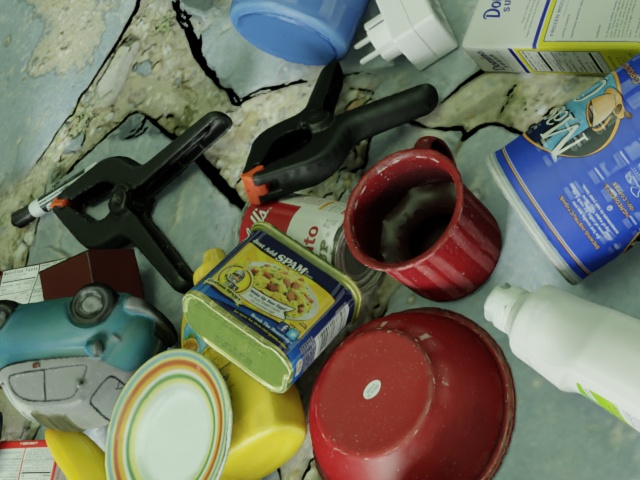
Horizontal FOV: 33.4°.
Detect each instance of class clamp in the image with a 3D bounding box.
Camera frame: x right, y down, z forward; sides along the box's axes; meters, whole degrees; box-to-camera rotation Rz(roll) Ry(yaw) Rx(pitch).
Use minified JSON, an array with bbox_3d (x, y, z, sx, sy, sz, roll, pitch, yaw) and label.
[{"bbox_3d":[0.011,-0.085,0.842,0.120,0.039,0.171,9,47,40],"label":"clamp"},{"bbox_3d":[-0.170,-0.024,0.974,0.210,0.036,0.164,-8,68,35],"label":"clamp"}]

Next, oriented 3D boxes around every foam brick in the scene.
[{"bbox_3d":[-0.200,0.041,0.933,0.078,0.052,0.051,-20,76,39],"label":"foam brick"}]

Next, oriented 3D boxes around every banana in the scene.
[{"bbox_3d":[-0.176,0.225,0.835,0.069,0.037,0.198,-16,58,2],"label":"banana"}]

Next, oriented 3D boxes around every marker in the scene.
[{"bbox_3d":[-0.262,-0.043,1.063,0.121,0.020,0.020,-28,53,21],"label":"marker"}]

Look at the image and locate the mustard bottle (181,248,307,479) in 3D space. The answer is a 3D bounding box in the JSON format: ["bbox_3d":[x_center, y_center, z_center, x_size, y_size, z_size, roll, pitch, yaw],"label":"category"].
[{"bbox_3d":[-0.067,0.086,0.824,0.096,0.058,0.191,-45,45,34],"label":"mustard bottle"}]

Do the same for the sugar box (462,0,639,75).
[{"bbox_3d":[0.199,-0.169,0.780,0.177,0.048,0.093,10,72,43],"label":"sugar box"}]

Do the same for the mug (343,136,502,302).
[{"bbox_3d":[0.078,-0.017,0.761,0.093,0.081,0.117,-8,62,32],"label":"mug"}]

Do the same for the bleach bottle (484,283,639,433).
[{"bbox_3d":[0.194,0.084,0.608,0.251,0.102,0.068,30,79,41],"label":"bleach bottle"}]

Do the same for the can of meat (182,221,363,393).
[{"bbox_3d":[-0.035,0.048,0.762,0.102,0.057,0.083,33,55,18],"label":"can of meat"}]

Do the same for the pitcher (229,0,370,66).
[{"bbox_3d":[0.009,-0.282,0.916,0.145,0.149,0.243,9,75,37],"label":"pitcher"}]

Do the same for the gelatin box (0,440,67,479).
[{"bbox_3d":[-0.246,0.216,0.907,0.073,0.030,0.089,-9,61,30],"label":"gelatin box"}]

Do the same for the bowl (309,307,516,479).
[{"bbox_3d":[0.049,0.113,0.731,0.162,0.055,0.162,-17,57,28],"label":"bowl"}]

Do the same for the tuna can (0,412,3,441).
[{"bbox_3d":[-0.307,0.188,0.938,0.086,0.033,0.086,-48,33,45],"label":"tuna can"}]

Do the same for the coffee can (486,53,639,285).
[{"bbox_3d":[0.193,-0.051,0.682,0.140,0.102,0.103,-35,51,16],"label":"coffee can"}]

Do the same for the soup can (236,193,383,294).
[{"bbox_3d":[-0.005,0.001,0.820,0.102,0.068,0.068,13,74,40],"label":"soup can"}]

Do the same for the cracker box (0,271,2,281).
[{"bbox_3d":[-0.384,0.106,0.975,0.072,0.164,0.213,-1,66,38],"label":"cracker box"}]

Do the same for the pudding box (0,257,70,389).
[{"bbox_3d":[-0.263,0.077,0.987,0.090,0.039,0.113,-11,58,32],"label":"pudding box"}]
